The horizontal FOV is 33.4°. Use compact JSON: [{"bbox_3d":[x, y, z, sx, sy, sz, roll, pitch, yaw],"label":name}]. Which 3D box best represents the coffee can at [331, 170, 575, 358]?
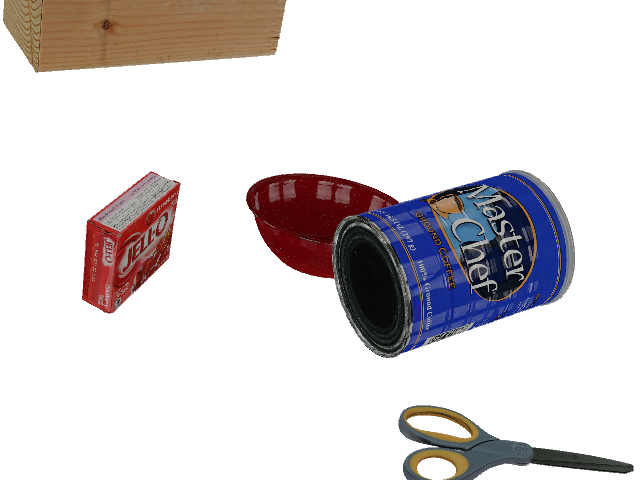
[{"bbox_3d":[0.094,0.015,0.761,0.140,0.103,0.103,-16,7,-24],"label":"coffee can"}]

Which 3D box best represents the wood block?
[{"bbox_3d":[-0.137,-0.200,0.855,0.205,0.091,0.090,-10,42,-30],"label":"wood block"}]

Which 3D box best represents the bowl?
[{"bbox_3d":[0.005,-0.009,1.031,0.162,0.055,0.162,8,26,-4],"label":"bowl"}]

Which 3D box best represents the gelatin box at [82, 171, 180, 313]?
[{"bbox_3d":[-0.141,0.001,0.795,0.030,0.073,0.089,23,35,12],"label":"gelatin box"}]

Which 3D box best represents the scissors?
[{"bbox_3d":[0.157,0.193,0.905,0.202,0.016,0.096,17,42,15],"label":"scissors"}]
